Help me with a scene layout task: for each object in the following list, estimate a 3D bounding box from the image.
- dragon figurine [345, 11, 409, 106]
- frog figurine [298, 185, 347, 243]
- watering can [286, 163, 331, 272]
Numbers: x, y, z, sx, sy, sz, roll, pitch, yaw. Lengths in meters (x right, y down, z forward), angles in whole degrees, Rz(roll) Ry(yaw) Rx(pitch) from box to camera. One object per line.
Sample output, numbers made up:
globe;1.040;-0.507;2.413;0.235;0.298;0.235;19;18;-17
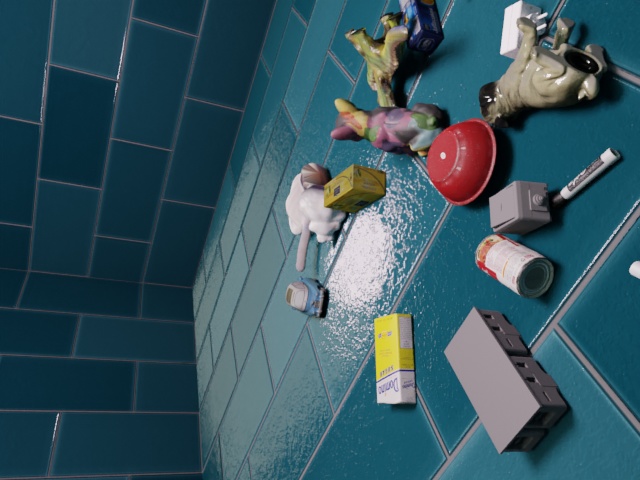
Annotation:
dragon figurine;0.162;-0.393;1.205;0.418;0.122;0.238;-104;-6;-64
frog figurine;0.004;-0.073;1.452;0.122;0.137;0.160;176;104;-84
watering can;-0.039;-0.091;1.595;0.219;0.104;0.356;123;149;-41
